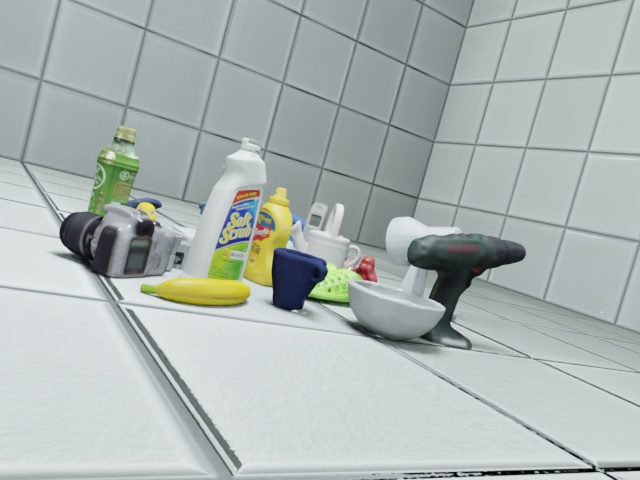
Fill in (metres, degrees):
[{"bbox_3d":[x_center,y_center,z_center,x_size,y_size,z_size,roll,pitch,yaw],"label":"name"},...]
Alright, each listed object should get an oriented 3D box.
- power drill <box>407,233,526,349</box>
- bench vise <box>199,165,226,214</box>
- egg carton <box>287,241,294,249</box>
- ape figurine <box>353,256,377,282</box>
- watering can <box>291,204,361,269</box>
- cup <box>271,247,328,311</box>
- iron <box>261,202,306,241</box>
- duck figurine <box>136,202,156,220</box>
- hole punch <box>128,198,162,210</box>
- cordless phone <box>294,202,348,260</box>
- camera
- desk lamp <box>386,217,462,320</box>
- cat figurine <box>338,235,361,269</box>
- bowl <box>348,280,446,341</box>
[{"bbox_3d":[0.252,0.084,1.034,0.230,0.208,0.075,14,4,-21],"label":"power drill"},{"bbox_3d":[-0.250,-0.094,1.583,0.122,0.220,0.206,12,5,-45],"label":"bench vise"},{"bbox_3d":[-0.137,0.021,1.493,0.108,0.069,0.149,13,4,-37],"label":"egg carton"},{"bbox_3d":[0.108,0.082,1.401,0.077,0.092,0.076,18,4,34],"label":"ape figurine"},{"bbox_3d":[0.013,0.005,1.367,0.173,0.194,0.100,13,4,-28],"label":"watering can"},{"bbox_3d":[-0.034,0.070,0.935,0.092,0.095,0.117,12,5,-41],"label":"cup"},{"bbox_3d":[-0.088,-0.015,1.694,0.257,0.141,0.119,16,4,15],"label":"iron"},{"bbox_3d":[-0.381,-0.039,1.238,0.078,0.086,0.104,14,4,-16],"label":"duck figurine"},{"bbox_3d":[-0.441,-0.064,1.344,0.101,0.091,0.109,16,4,15],"label":"hole punch"},{"bbox_3d":[0.012,-0.003,1.573,0.147,0.185,0.094,16,4,13],"label":"cordless phone"},{"bbox_3d":[-0.317,-0.007,0.890,0.136,0.101,0.143,16,4,18],"label":"camera"},{"bbox_3d":[0.246,0.059,1.362,0.202,0.213,0.118,18,4,37],"label":"desk lamp"},{"bbox_3d":[0.047,0.047,1.478,0.127,0.118,0.067,17,4,27],"label":"cat figurine"},{"bbox_3d":[0.117,0.122,0.944,0.167,0.075,0.167,15,3,-1],"label":"bowl"}]
